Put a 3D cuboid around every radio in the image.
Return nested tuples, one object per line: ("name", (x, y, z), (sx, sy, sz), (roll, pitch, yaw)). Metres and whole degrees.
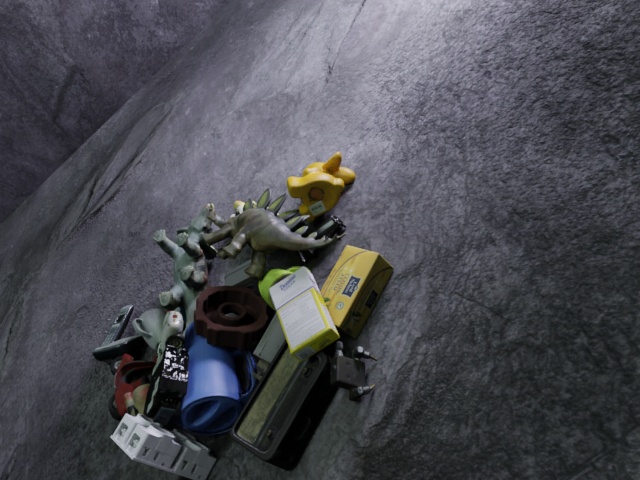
("radio", (-0.060, 0.309, 1.032), (0.131, 0.073, 0.229), (16, 70, 48))

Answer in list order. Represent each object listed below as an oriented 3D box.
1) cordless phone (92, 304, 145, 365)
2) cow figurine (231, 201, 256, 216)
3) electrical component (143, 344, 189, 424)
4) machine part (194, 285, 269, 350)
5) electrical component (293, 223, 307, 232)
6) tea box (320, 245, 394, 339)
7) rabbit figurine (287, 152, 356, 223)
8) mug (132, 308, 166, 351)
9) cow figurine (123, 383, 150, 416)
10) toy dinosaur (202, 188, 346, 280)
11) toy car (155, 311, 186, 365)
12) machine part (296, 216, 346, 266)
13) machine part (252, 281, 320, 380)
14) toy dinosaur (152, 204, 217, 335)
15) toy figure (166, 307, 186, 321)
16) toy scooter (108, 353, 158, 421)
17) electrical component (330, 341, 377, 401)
("cordless phone", (-0.548, 0.259, 1.523), (0.147, 0.088, 0.184), (-18, 43, 32))
("cow figurine", (-0.191, -0.054, 1.465), (0.168, 0.068, 0.098), (15, 76, 49))
("electrical component", (-0.315, 0.302, 1.102), (0.115, 0.058, 0.134), (-55, 27, 38))
("machine part", (-0.199, 0.171, 1.211), (0.179, 0.179, 0.056), (-123, 37, -50))
("electrical component", (-0.089, -0.019, 1.333), (0.119, 0.074, 0.048), (-2, 56, 39))
("tea box", (0.064, 0.104, 1.093), (0.098, 0.068, 0.169), (12, 66, 47))
("rabbit figurine", (-0.002, -0.151, 1.335), (0.162, 0.121, 0.173), (-35, 22, 12))
("mug", (-0.435, 0.240, 1.417), (0.081, 0.109, 0.107), (-52, 50, 7))
("cow figurine", (-0.388, 0.394, 1.197), (0.127, 0.085, 0.194), (46, 137, 39))
("toy dinosaur", (-0.130, -0.019, 1.227), (0.472, 0.105, 0.198), (23, 70, 47))
("toy car", (-0.339, 0.253, 1.205), (0.074, 0.056, 0.201), (-110, 34, -61))
("machine part", (-0.003, -0.004, 1.268), (0.139, 0.039, 0.084), (-39, 35, 13))
("machine part", (-0.067, 0.187, 1.139), (0.079, 0.079, 0.243), (11, 66, 47))
("toy dinosaur", (-0.339, 0.094, 1.419), (0.131, 0.192, 0.405), (-16, 63, 18))
("toy figure", (-0.378, 0.192, 1.440), (0.064, 0.057, 0.155), (-20, 33, -18))
("toy scooter", (-0.466, 0.361, 1.366), (0.135, 0.075, 0.184), (-21, 51, 3))
("electrical component", (0.062, 0.240, 0.986), (0.045, 0.078, 0.102), (-44, 27, 45))
